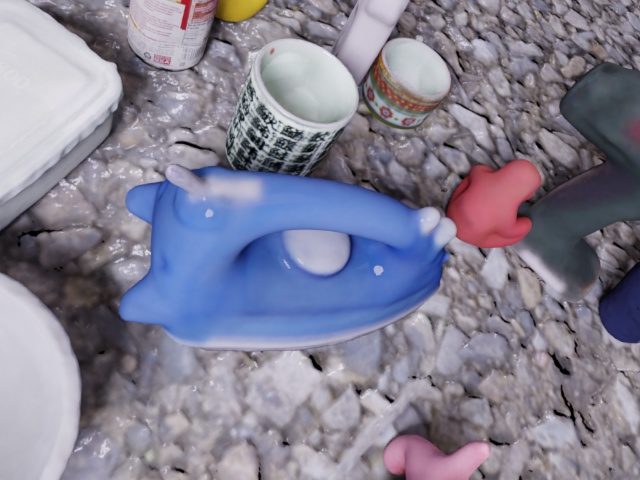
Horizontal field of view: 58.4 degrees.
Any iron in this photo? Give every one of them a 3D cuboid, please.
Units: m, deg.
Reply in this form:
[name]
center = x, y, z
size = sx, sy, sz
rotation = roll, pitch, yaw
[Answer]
[iron]
center = 0.004, 0.001, 0.391
size = 0.259, 0.141, 0.118
rotation = 4, 63, -22

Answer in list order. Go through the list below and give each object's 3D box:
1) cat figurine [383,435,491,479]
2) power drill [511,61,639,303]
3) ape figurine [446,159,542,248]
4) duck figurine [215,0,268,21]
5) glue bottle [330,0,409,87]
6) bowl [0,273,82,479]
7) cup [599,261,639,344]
[cat figurine]
center = 0.068, 0.176, 0.345
size = 0.067, 0.117, 0.128
rotation = 39, 56, -1
[power drill]
center = 0.270, -0.028, 0.484
size = 0.229, 0.208, 0.076
rotation = 45, 56, 3
[ape figurine]
center = 0.160, -0.038, 0.510
size = 0.076, 0.092, 0.078
rotation = -9, 69, -27
[duck figurine]
center = -0.074, -0.262, 0.524
size = 0.078, 0.086, 0.104
rotation = 24, 58, -11
[glue bottle]
center = 0.050, -0.196, 0.494
size = 0.037, 0.173, 0.078
rotation = 23, 58, -11
[bowl]
center = -0.210, 0.095, 0.289
size = 0.168, 0.074, 0.167
rotation = 10, 61, -19
[cup]
center = 0.303, 0.070, 0.517
size = 0.092, 0.094, 0.118
rotation = 30, 57, -7
